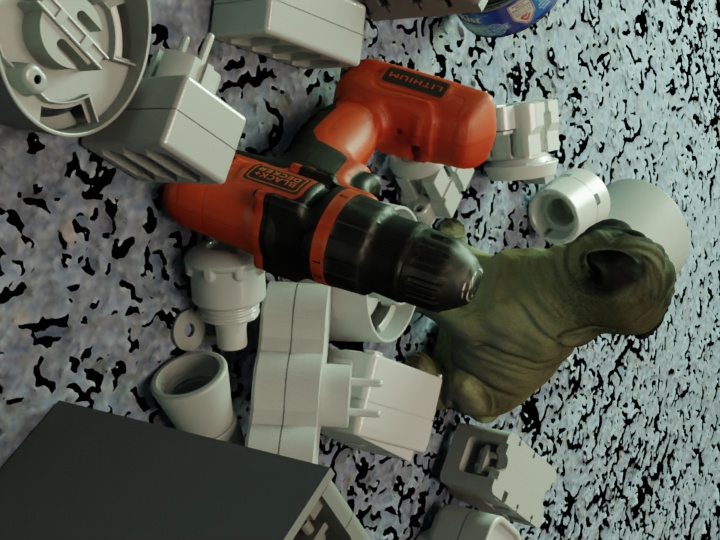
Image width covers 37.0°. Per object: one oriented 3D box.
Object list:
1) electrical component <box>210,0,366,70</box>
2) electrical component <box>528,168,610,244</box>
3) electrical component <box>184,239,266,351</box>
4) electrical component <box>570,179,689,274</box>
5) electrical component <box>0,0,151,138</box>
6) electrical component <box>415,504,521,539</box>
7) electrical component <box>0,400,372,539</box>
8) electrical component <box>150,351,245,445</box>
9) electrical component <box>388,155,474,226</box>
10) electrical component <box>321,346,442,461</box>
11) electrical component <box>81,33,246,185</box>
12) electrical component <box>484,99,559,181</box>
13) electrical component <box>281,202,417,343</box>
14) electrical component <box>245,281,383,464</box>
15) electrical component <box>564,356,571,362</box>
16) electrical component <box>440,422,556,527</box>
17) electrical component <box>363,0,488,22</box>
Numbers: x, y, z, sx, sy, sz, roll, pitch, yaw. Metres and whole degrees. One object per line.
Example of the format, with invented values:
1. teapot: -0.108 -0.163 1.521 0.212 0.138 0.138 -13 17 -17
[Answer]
1. electrical component: -0.039 -0.165 0.635 0.083 0.047 0.075 8 88 -51
2. electrical component: 0.175 -0.052 0.908 0.047 0.055 0.055 -30 117 -41
3. electrical component: -0.075 0.015 0.616 0.048 0.048 0.062 -23 118 -47
4. electrical component: 0.238 -0.023 0.955 0.064 0.099 0.099 -44 126 -31
5. electrical component: -0.142 -0.111 0.500 0.099 0.064 0.099 -8 101 -50
6. electrical component: 0.073 0.229 0.810 0.053 0.059 0.095 48 59 -43
7. electrical component: -0.098 0.132 0.487 0.105 0.186 0.060 -54 132 -32
8. electrical component: -0.088 0.084 0.610 0.044 0.044 0.065 -43 131 -39
9. electrical component: 0.048 -0.073 0.756 0.066 0.048 0.055 -63 144 -24
10. electrical component: -0.001 0.085 0.700 0.096 0.062 0.061 25 75 -49
11. electrical component: -0.096 -0.089 0.559 0.047 0.066 0.076 33 69 -48
12. electrical component: 0.123 -0.101 0.835 0.078 0.058 0.057 -18 105 -49
13. electrical component: 0.000 0.000 0.709 0.099 0.064 0.099 -27 121 -60
14. electrical component: -0.024 0.073 0.628 0.052 0.074 0.138 90 4 -63
15. electrical component: 0.146 0.040 0.891 0.081 0.042 0.063 52 54 -41
16. electrical component: 0.106 0.161 0.845 0.089 0.056 0.050 43 62 -45
17. electrical component: 0.060 -0.243 0.713 0.061 0.089 0.150 51 56 -41
